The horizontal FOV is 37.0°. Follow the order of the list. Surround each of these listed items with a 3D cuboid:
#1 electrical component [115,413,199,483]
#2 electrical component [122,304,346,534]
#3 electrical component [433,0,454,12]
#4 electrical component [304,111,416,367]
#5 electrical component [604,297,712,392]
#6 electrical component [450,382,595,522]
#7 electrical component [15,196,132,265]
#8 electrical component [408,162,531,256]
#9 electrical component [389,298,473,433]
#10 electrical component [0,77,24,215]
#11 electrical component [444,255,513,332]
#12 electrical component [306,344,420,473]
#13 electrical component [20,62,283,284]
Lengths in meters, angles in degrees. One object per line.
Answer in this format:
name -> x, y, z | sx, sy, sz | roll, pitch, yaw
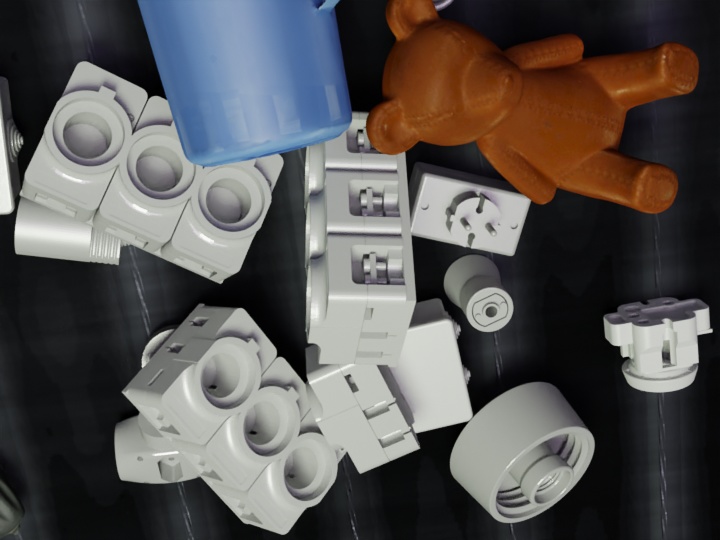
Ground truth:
electrical component -> -0.146, 0.122, 0.810 | 0.077, 0.043, 0.079 | -6, 137, -5
electrical component -> -0.083, 0.109, 0.781 | 0.089, 0.062, 0.150 | -51, 121, -27
electrical component -> 0.047, -0.194, 0.721 | 0.043, 0.062, 0.043 | -2, 110, -7
electrical component -> -0.004, -0.022, 0.719 | 0.062, 0.150, 0.089 | 1, 148, -6
electrical component -> 0.233, 0.059, 0.838 | 0.078, 0.058, 0.057 | -10, 107, -4
electrical component -> 0.131, 0.147, 0.830 | 0.108, 0.060, 0.108 | -20, 135, -22
electrical component -> -0.198, -0.028, 0.759 | 0.081, 0.043, 0.043 | 7, 108, -10
electrical component -> 0.079, -0.039, 0.773 | 0.083, 0.075, 0.047 | 11, 107, -11
electrical component -> 0.032, 0.075, 0.819 | 0.100, 0.048, 0.099 | -13, 113, 2
electrical component -> -0.279, -0.084, 0.725 | 0.100, 0.048, 0.099 | -3, 110, -6
electrical component -> 0.090, 0.019, 0.801 | 0.044, 0.065, 0.044 | -2, 110, -7
electrical component -> -0.002, 0.093, 0.769 | 0.056, 0.050, 0.089 | -24, 113, 6
electrical component -> -0.139, -0.064, 0.725 | 0.150, 0.062, 0.089 | 25, 75, -15
